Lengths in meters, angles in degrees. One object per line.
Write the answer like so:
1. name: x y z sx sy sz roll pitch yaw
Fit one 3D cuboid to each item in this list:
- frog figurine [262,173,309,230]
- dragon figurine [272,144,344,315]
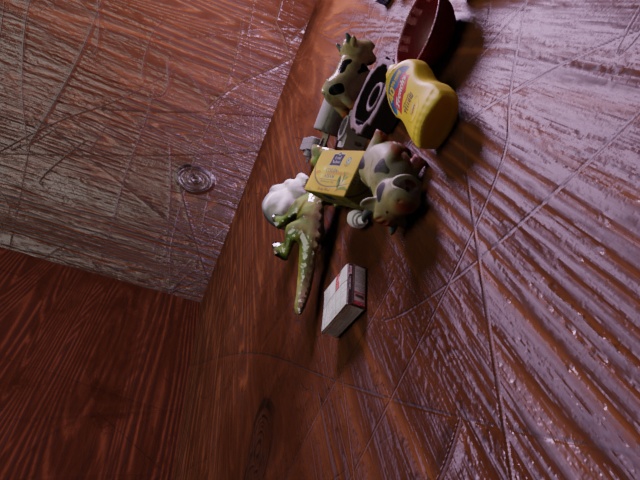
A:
1. frog figurine: -0.085 -0.111 1.460 0.157 0.123 0.140 -52 56 27
2. dragon figurine: 0.003 -0.058 1.145 0.238 0.121 0.420 -48 35 36
